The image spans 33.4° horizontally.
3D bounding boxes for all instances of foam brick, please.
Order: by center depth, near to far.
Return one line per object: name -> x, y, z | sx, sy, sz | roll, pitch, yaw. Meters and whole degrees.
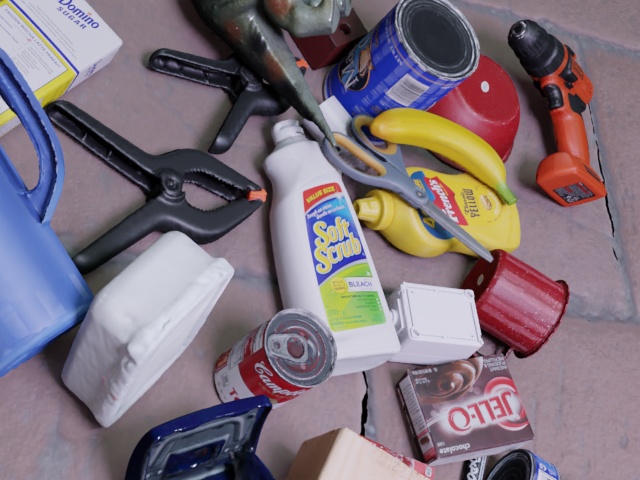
foam brick -> 0.003, -0.230, 1.136 | 0.052, 0.051, 0.078 | -30, 85, -38

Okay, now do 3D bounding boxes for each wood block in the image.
wood block -> -0.005, 0.263, 0.838 | 0.090, 0.091, 0.206 | 33, 63, -10

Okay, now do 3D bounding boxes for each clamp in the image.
clamp -> -0.147, -0.051, 0.959 | 0.209, 0.036, 0.164 | -4, 68, -37
clamp -> -0.085, -0.158, 1.053 | 0.120, 0.039, 0.171 | 53, 44, 1

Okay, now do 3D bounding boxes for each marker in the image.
marker -> 0.149, 0.220, 1.026 | 0.020, 0.020, 0.121 | 31, 54, -16

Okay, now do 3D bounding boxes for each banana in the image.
banana -> 0.125, -0.098, 1.079 | 0.197, 0.037, 0.070 | 22, 29, -30

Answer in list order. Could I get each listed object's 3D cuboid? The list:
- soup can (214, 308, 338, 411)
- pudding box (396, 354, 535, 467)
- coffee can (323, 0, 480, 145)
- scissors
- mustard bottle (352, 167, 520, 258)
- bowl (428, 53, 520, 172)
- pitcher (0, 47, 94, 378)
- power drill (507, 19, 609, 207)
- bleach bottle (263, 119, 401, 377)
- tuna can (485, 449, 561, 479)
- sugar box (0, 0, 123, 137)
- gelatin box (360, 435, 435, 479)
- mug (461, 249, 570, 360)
soup can -> -0.040, 0.106, 0.907 | 0.068, 0.102, 0.068 | 14, 60, -27
pudding box -> 0.138, 0.163, 1.019 | 0.113, 0.039, 0.090 | -7, 63, -23
coffee can -> 0.082, -0.175, 1.101 | 0.102, 0.141, 0.103 | 14, 60, -26
scissors -> 0.093, -0.059, 1.057 | 0.201, 0.016, 0.096 | 29, 46, -10
mustard bottle -> 0.116, -0.029, 1.104 | 0.191, 0.058, 0.096 | 1, 65, -32
bowl -> 0.172, -0.158, 1.207 | 0.161, 0.055, 0.162 | 15, 59, -26
pitcher -> -0.269, -0.024, 0.803 | 0.144, 0.149, 0.243 | -36, 92, -40
power drill -> 0.274, -0.145, 1.232 | 0.184, 0.057, 0.187 | 27, 55, -49
bleach bottle -> -0.007, 0.001, 1.009 | 0.102, 0.068, 0.251 | -4, 67, -35
tuna can -> 0.184, 0.239, 0.996 | 0.033, 0.086, 0.086 | 33, 53, -13
sugar box -> -0.265, -0.158, 0.933 | 0.093, 0.048, 0.176 | 48, 47, -4
gelatin box -> 0.057, 0.226, 0.956 | 0.089, 0.030, 0.073 | 27, 56, -18
mug -> 0.188, 0.072, 1.090 | 0.081, 0.093, 0.117 | 31, 90, -10
